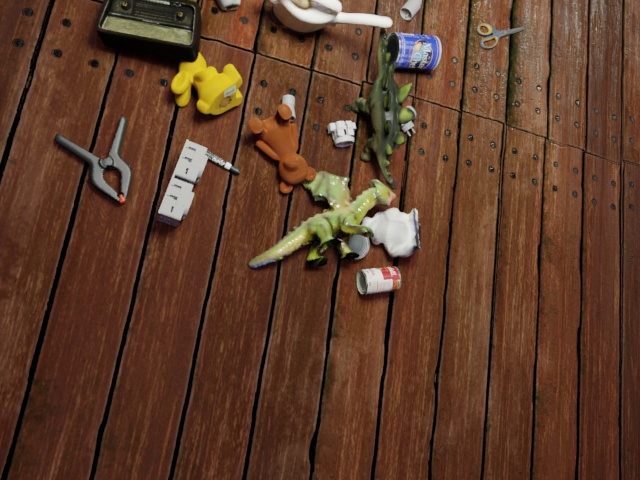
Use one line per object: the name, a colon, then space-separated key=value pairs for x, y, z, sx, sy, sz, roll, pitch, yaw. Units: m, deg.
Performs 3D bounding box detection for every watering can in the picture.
watering can: x=0.003 y=-0.609 z=1.380 sx=0.347 sy=0.226 sz=0.103 roll=12 pitch=97 yaw=-18

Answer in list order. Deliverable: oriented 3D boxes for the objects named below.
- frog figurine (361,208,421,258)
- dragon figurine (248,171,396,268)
frog figurine: x=0.195 y=-0.019 z=1.416 sx=0.159 sy=0.123 sz=0.137 roll=-4 pitch=91 yaw=16
dragon figurine: x=0.004 y=-0.068 z=1.348 sx=0.410 sy=0.119 sz=0.248 roll=-9 pitch=61 yaw=-2
